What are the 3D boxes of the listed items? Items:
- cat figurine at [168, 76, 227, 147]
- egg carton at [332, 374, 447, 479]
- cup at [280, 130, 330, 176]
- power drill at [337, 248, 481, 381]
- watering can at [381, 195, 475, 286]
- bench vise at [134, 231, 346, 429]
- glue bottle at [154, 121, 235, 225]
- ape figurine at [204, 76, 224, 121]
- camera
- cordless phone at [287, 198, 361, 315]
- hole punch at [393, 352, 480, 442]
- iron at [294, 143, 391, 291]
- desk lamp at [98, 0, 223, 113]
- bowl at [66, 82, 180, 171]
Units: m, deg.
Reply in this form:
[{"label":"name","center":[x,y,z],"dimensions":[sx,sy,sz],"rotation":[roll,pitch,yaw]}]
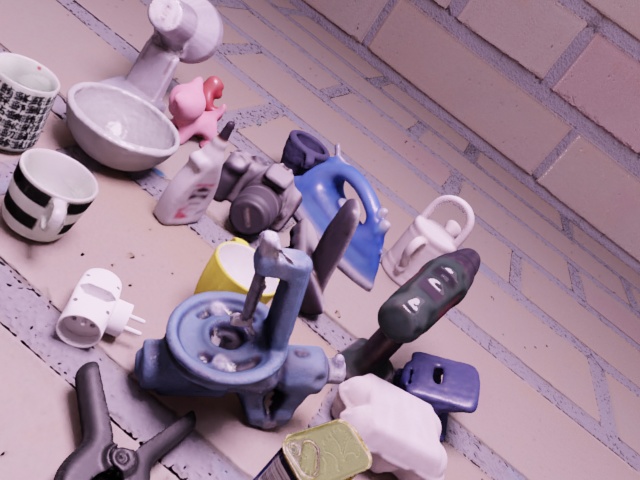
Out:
[{"label":"cat figurine","center":[-0.220,-0.227,1.003],"dimensions":[0.128,0.117,0.067],"rotation":[2,42,-49]},{"label":"egg carton","center":[0.083,0.229,0.688],"dimensions":[0.150,0.069,0.107],"rotation":[30,27,-15]},{"label":"cup","center":[-0.040,-0.149,1.125],"dimensions":[0.092,0.095,0.117],"rotation":[27,28,-20]},{"label":"power drill","center":[0.119,0.106,0.775],"dimensions":[0.075,0.208,0.230],"rotation":[43,27,13]},{"label":"watering can","center":[0.214,-0.004,1.088],"dimensions":[0.101,0.194,0.173],"rotation":[37,26,0]},{"label":"bench vise","center":[-0.054,0.086,0.581],"dimensions":[0.208,0.219,0.121],"rotation":[10,36,-42]},{"label":"glue bottle","center":[-0.163,-0.095,0.794],"dimensions":[0.037,0.173,0.078],"rotation":[45,27,17]},{"label":"ape figurine","center":[-0.218,-0.276,1.116],"dimensions":[0.076,0.092,0.077],"rotation":[14,34,-39]},{"label":"camera","center":[-0.105,-0.075,0.918],"dimensions":[0.143,0.100,0.137],"rotation":[35,26,-4]},{"label":"cordless phone","center":[0.008,0.003,0.833],"dimensions":[0.094,0.185,0.147],"rotation":[26,28,-20]},{"label":"hole punch","center":[0.160,0.206,0.797],"dimensions":[0.101,0.091,0.109],"rotation":[36,26,-2]},{"label":"iron","center":[0.055,-0.050,1.028],"dimensions":[0.119,0.141,0.257],"rotation":[2,43,-50]},{"label":"desk lamp","center":[-0.271,-0.325,0.991],"dimensions":[0.118,0.213,0.203],"rotation":[35,26,-5]},{"label":"bowl","center":[-0.296,-0.153,0.838],"dimensions":[0.168,0.074,0.167],"rotation":[29,27,-16]}]
